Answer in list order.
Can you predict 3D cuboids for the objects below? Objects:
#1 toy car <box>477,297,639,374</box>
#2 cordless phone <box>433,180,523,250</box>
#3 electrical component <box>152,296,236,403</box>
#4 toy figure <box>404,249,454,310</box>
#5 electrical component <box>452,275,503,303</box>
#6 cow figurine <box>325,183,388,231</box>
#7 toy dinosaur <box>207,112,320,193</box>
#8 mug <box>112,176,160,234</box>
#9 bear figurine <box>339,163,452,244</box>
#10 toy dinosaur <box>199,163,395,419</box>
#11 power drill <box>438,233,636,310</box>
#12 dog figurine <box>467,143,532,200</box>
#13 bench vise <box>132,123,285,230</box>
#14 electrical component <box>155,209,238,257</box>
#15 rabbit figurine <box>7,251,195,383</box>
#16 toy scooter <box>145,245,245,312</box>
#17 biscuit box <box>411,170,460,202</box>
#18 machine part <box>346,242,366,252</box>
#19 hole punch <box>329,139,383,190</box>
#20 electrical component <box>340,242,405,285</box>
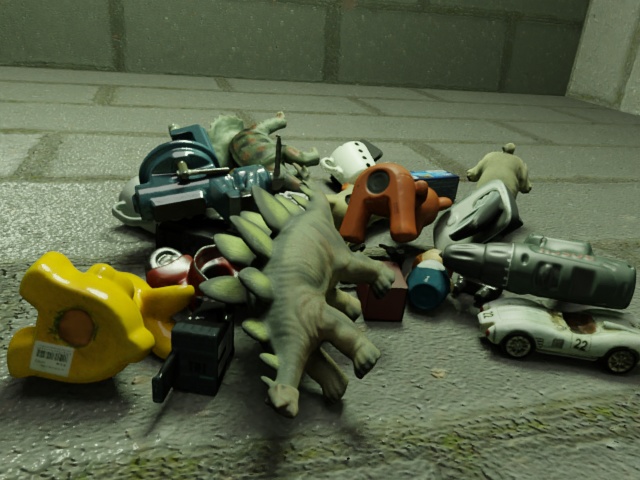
[{"bbox_3d":[0.294,0.110,0.650,0.202,0.056,0.073,8,24,6],"label":"toy car"},{"bbox_3d":[0.218,-0.012,0.812,0.089,0.146,0.184,57,37,5],"label":"cordless phone"},{"bbox_3d":[-0.121,0.113,0.533,0.048,0.074,0.119,6,20,4],"label":"electrical component"},{"bbox_3d":[0.161,0.049,0.766,0.064,0.057,0.154,35,26,3],"label":"toy figure"},{"bbox_3d":[0.233,0.064,0.786,0.063,0.021,0.094,21,28,32],"label":"electrical component"},{"bbox_3d":[0.092,-0.062,0.969,0.127,0.085,0.195,13,21,31],"label":"cow figurine"},{"bbox_3d":[-0.126,-0.172,1.149,0.192,0.131,0.405,-17,34,-18],"label":"toy dinosaur"},{"bbox_3d":[-0.270,-0.049,0.867,0.107,0.080,0.109,29,27,27],"label":"mug"},{"bbox_3d":[0.124,-0.039,0.831,0.120,0.132,0.195,0,-16,29],"label":"bear figurine"},{"bbox_3d":[-0.018,0.025,0.614,0.198,0.105,0.471,36,23,-10],"label":"toy dinosaur"},{"bbox_3d":[0.300,0.031,0.740,0.232,0.086,0.207,11,3,27],"label":"power drill"},{"bbox_3d":[0.313,-0.082,0.966,0.121,0.172,0.190,3,14,23],"label":"dog figurine"},{"bbox_3d":[-0.176,-0.111,0.814,0.224,0.128,0.241,-21,48,-9],"label":"bench vise"},{"bbox_3d":[-0.163,-0.005,0.815,0.134,0.058,0.115,16,28,23],"label":"electrical component"},{"bbox_3d":[-0.218,0.071,0.571,0.162,0.121,0.173,5,5,-8],"label":"rabbit figurine"},{"bbox_3d":[-0.116,0.055,0.668,0.184,0.075,0.135,-5,34,-30],"label":"toy scooter"},{"bbox_3d":[0.194,-0.107,1.120,0.203,0.062,0.059,-6,25,-26],"label":"biscuit box"},{"bbox_3d":[-0.002,-0.003,0.872,0.139,0.039,0.084,24,34,34],"label":"machine part"},{"bbox_3d":[0.085,-0.144,1.174,0.116,0.092,0.142,-34,37,-3],"label":"hole punch"},{"bbox_3d":[0.075,0.036,0.787,0.102,0.045,0.078,2,22,-8],"label":"electrical component"}]
